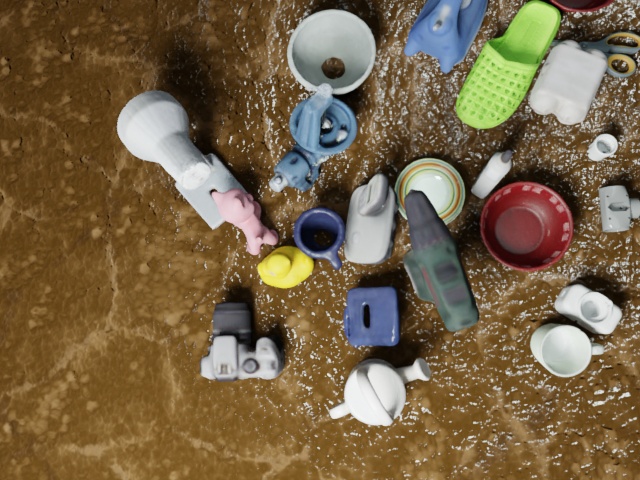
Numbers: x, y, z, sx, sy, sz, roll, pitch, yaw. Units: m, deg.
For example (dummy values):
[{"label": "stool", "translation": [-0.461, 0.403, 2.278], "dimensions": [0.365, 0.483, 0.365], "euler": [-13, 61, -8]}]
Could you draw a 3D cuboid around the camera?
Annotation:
[{"label": "camera", "translation": [-0.142, 0.179, 1.019], "dimensions": [0.143, 0.101, 0.137], "euler": [-3, 82, 4]}]

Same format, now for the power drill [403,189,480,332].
[{"label": "power drill", "translation": [0.190, 0.040, 0.957], "dimensions": [0.075, 0.208, 0.229], "euler": [-23, 81, 1]}]

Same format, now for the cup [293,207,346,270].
[{"label": "cup", "translation": [0.009, 0.004, 1.035], "dimensions": [0.091, 0.095, 0.117], "euler": [-30, 80, 0]}]

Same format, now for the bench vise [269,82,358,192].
[{"label": "bench vise", "translation": [-0.008, -0.173, 0.998], "dimensions": [0.121, 0.220, 0.207], "euler": [20, 84, 8]}]

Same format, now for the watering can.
[{"label": "watering can", "translation": [0.096, 0.246, 0.943], "dimensions": [0.101, 0.194, 0.173], "euler": [40, 87, 9]}]

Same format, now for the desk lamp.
[{"label": "desk lamp", "translation": [-0.237, -0.141, 1.015], "dimensions": [0.118, 0.213, 0.203], "euler": [-42, 81, -2]}]

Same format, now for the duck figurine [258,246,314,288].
[{"label": "duck figurine", "translation": [-0.065, 0.046, 1.039], "dimensions": [0.104, 0.086, 0.077], "euler": [-13, 81, 3]}]

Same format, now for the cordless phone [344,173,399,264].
[{"label": "cordless phone", "translation": [0.089, -0.036, 0.988], "dimensions": [0.094, 0.185, 0.148], "euler": [4, 82, 6]}]

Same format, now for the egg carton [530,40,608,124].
[{"label": "egg carton", "translation": [0.456, -0.291, 1.053], "dimensions": [0.107, 0.069, 0.150], "euler": [24, 84, 8]}]

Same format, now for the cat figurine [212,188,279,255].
[{"label": "cat figurine", "translation": [-0.137, -0.041, 1.041], "dimensions": [0.067, 0.118, 0.128], "euler": [-34, 80, -1]}]

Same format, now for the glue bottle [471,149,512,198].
[{"label": "glue bottle", "translation": [0.305, -0.124, 0.989], "dimensions": [0.037, 0.173, 0.078], "euler": [34, 86, 9]}]

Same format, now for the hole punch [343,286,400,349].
[{"label": "hole punch", "translation": [0.092, 0.137, 1.011], "dimensions": [0.101, 0.091, 0.109], "euler": [-2, 82, 5]}]

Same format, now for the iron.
[{"label": "iron", "translation": [0.256, -0.452, 1.056], "dimensions": [0.118, 0.141, 0.258], "euler": [27, 85, 8]}]

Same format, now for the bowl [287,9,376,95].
[{"label": "bowl", "translation": [0.024, -0.346, 1.094], "dimensions": [0.167, 0.075, 0.167], "euler": [-1, 82, 5]}]
